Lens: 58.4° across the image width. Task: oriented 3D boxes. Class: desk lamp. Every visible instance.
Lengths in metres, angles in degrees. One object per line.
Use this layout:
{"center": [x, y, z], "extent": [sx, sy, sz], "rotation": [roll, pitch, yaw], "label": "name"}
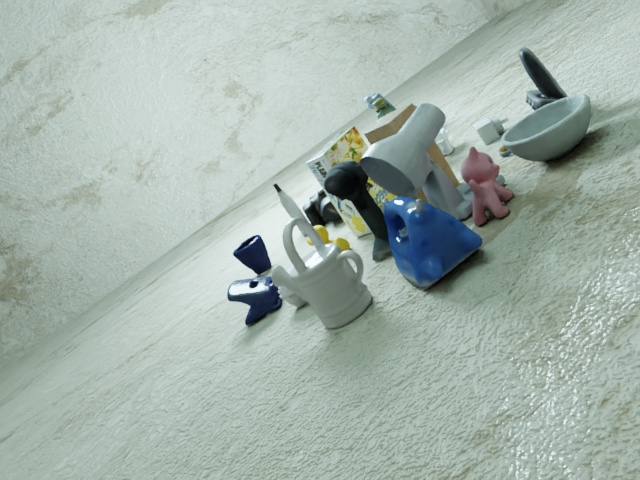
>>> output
{"center": [0.205, -0.134, 1.076], "extent": [0.203, 0.214, 0.117], "rotation": [-39, 16, -18], "label": "desk lamp"}

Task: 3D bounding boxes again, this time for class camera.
{"center": [0.018, -0.097, 1.594], "extent": [0.143, 0.101, 0.137], "rotation": [-31, 15, 11], "label": "camera"}

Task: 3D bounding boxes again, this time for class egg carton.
{"center": [-0.018, 0.073, 1.190], "extent": [0.107, 0.069, 0.150], "rotation": [-24, 18, 34], "label": "egg carton"}

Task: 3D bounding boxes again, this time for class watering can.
{"center": [-0.009, 0.052, 0.986], "extent": [0.172, 0.194, 0.101], "rotation": [-30, 15, 15], "label": "watering can"}

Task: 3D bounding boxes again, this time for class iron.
{"center": [0.153, -0.017, 0.958], "extent": [0.119, 0.141, 0.258], "rotation": [-36, 15, -8], "label": "iron"}

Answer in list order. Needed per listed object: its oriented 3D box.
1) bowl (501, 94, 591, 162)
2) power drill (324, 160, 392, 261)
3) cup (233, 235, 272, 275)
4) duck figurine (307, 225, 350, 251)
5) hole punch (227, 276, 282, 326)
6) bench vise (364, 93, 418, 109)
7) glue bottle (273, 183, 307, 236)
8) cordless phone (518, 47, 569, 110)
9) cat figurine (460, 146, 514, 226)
{"center": [0.428, -0.195, 1.061], "extent": [0.167, 0.075, 0.167], "rotation": [-32, 15, 10], "label": "bowl"}
{"center": [0.086, -0.068, 1.134], "extent": [0.075, 0.208, 0.229], "rotation": [-30, 15, 17], "label": "power drill"}
{"center": [-0.177, 0.042, 1.584], "extent": [0.091, 0.095, 0.118], "rotation": [-30, 15, 15], "label": "cup"}
{"center": [0.012, 0.005, 1.309], "extent": [0.104, 0.086, 0.078], "rotation": [-18, 22, 48], "label": "duck figurine"}
{"center": [-0.142, 0.118, 1.273], "extent": [0.101, 0.091, 0.108], "rotation": [-32, 15, 9], "label": "hole punch"}
{"center": [0.228, -0.375, 1.785], "extent": [0.121, 0.220, 0.208], "rotation": [-21, 20, 41], "label": "bench vise"}
{"center": [-0.084, -0.093, 1.658], "extent": [0.037, 0.173, 0.078], "rotation": [-36, 15, -5], "label": "glue bottle"}
{"center": [0.461, -0.323, 1.179], "extent": [0.094, 0.185, 0.147], "rotation": [-30, 15, 15], "label": "cordless phone"}
{"center": [0.282, -0.105, 1.007], "extent": [0.067, 0.118, 0.128], "rotation": [-25, 17, 32], "label": "cat figurine"}
